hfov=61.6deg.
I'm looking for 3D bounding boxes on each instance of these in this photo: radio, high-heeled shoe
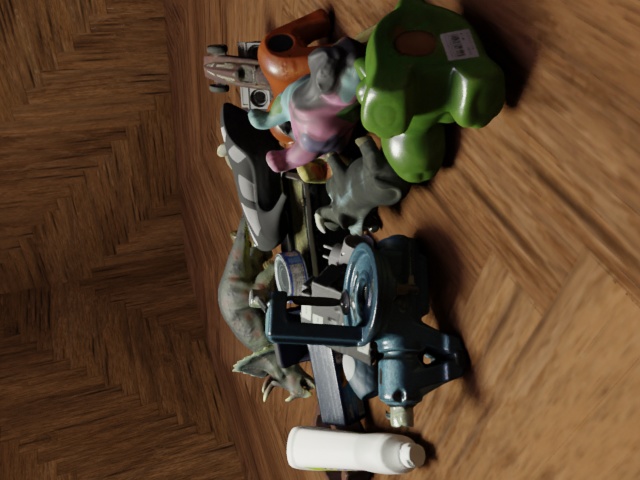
[{"bbox_3d":[-0.002,-0.003,0.888,0.131,0.073,0.229,-163,64,-69],"label":"radio"},{"bbox_3d":[-0.119,-0.105,0.919,0.249,0.086,0.145,61,145,23],"label":"high-heeled shoe"}]

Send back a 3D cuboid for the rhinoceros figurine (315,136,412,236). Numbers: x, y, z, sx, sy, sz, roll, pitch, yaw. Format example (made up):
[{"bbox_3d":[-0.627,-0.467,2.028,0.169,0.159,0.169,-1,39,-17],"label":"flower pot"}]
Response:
[{"bbox_3d":[0.053,-0.062,0.679,0.190,0.073,0.112,-27,73,62],"label":"rhinoceros figurine"}]

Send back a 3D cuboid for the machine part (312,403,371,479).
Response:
[{"bbox_3d":[0.038,0.384,1.001,0.179,0.056,0.179,172,90,-71],"label":"machine part"}]

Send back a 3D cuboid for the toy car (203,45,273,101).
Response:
[{"bbox_3d":[-0.136,-0.307,0.990,0.202,0.053,0.089,15,122,21],"label":"toy car"}]

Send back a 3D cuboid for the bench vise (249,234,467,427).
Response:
[{"bbox_3d":[0.038,0.098,0.611,0.129,0.241,0.223,159,116,-74],"label":"bench vise"}]

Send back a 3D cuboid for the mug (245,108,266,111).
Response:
[{"bbox_3d":[-0.133,-0.230,1.094,0.110,0.107,0.080,-130,34,-59],"label":"mug"}]

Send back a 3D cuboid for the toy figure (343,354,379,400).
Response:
[{"bbox_3d":[0.057,0.169,0.843,0.064,0.057,0.154,-38,54,25],"label":"toy figure"}]

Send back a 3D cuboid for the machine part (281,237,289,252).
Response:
[{"bbox_3d":[-0.067,-0.014,1.125,0.084,0.039,0.138,41,136,53],"label":"machine part"}]

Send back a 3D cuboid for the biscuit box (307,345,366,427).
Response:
[{"bbox_3d":[0.024,0.213,0.922,0.063,0.059,0.202,-11,89,44],"label":"biscuit box"}]

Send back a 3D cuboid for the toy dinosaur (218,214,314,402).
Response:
[{"bbox_3d":[-0.135,0.136,1.100,0.404,0.192,0.131,61,153,-1],"label":"toy dinosaur"}]

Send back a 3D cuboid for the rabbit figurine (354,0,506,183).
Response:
[{"bbox_3d":[0.084,-0.133,0.530,0.170,0.121,0.159,82,171,-58],"label":"rabbit figurine"}]

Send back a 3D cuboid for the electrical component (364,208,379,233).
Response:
[{"bbox_3d":[0.059,-0.042,0.778,0.063,0.021,0.094,107,146,-53],"label":"electrical component"}]

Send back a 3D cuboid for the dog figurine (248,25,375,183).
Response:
[{"bbox_3d":[0.026,-0.173,0.699,0.219,0.191,0.108,-32,65,33],"label":"dog figurine"}]

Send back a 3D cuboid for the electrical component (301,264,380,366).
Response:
[{"bbox_3d":[0.033,0.103,0.779,0.134,0.058,0.114,21,125,25],"label":"electrical component"}]

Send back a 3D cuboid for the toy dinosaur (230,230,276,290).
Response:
[{"bbox_3d":[-0.156,0.128,1.358,0.198,0.105,0.472,90,168,-48],"label":"toy dinosaur"}]

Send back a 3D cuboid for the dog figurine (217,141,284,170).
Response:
[{"bbox_3d":[-0.130,-0.144,1.046,0.190,0.172,0.121,134,134,-58],"label":"dog figurine"}]

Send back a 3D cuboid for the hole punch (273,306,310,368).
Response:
[{"bbox_3d":[-0.020,0.175,1.008,0.092,0.115,0.142,-18,84,34],"label":"hole punch"}]

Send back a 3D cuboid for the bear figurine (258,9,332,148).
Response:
[{"bbox_3d":[-0.027,-0.228,0.828,0.195,0.132,0.120,76,174,-57],"label":"bear figurine"}]
